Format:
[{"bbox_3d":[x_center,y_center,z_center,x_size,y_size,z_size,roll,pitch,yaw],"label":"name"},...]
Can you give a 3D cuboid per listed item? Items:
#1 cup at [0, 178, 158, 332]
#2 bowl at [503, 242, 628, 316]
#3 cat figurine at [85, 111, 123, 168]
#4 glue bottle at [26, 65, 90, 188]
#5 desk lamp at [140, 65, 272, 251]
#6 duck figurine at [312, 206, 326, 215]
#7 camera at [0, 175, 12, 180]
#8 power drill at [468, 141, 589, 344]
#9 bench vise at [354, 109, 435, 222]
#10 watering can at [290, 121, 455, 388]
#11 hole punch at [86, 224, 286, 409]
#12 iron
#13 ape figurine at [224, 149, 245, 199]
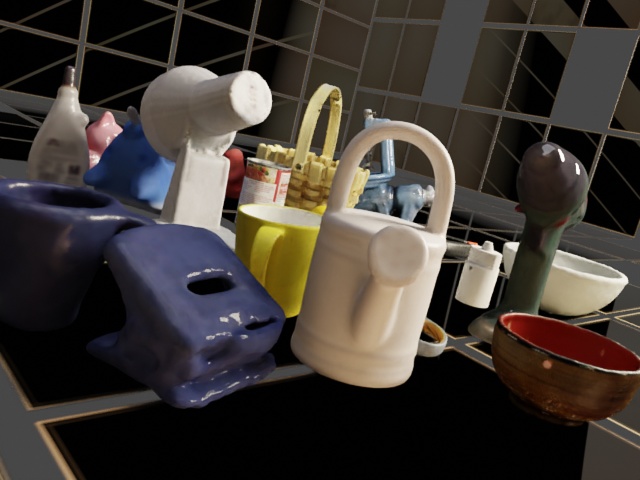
[{"bbox_3d":[-0.175,0.015,0.396,0.118,0.095,0.091,11,12,-10],"label":"cup"},{"bbox_3d":[0.329,0.061,0.797,0.167,0.075,0.167,13,12,-2],"label":"bowl"},{"bbox_3d":[-0.355,-0.145,0.890,0.067,0.118,0.128,22,14,35],"label":"cat figurine"},{"bbox_3d":[-0.349,-0.150,0.781,0.078,0.173,0.037,7,13,-27],"label":"glue bottle"},{"bbox_3d":[-0.131,-0.097,0.678,0.118,0.213,0.202,3,15,-40],"label":"desk lamp"},{"bbox_3d":[0.006,0.002,0.682,0.105,0.086,0.077,5,14,-35],"label":"duck figurine"},{"bbox_3d":[-0.287,-0.024,0.440,0.142,0.101,0.137,20,13,27],"label":"camera"},{"bbox_3d":[0.225,0.008,0.600,0.075,0.208,0.230,19,13,26],"label":"power drill"},{"bbox_3d":[0.124,-0.133,1.117,0.207,0.220,0.121,11,12,-9],"label":"bench vise"},{"bbox_3d":[0.049,0.008,0.439,0.101,0.194,0.172,8,13,-24],"label":"watering can"},{"bbox_3d":[-0.080,0.044,0.379,0.100,0.091,0.109,20,13,28],"label":"hole punch"},{"bbox_3d":[-0.223,-0.119,0.858,0.118,0.141,0.259,17,12,16],"label":"iron"},{"bbox_3d":[-0.168,-0.127,1.075,0.076,0.092,0.077,11,12,-11],"label":"ape figurine"}]
